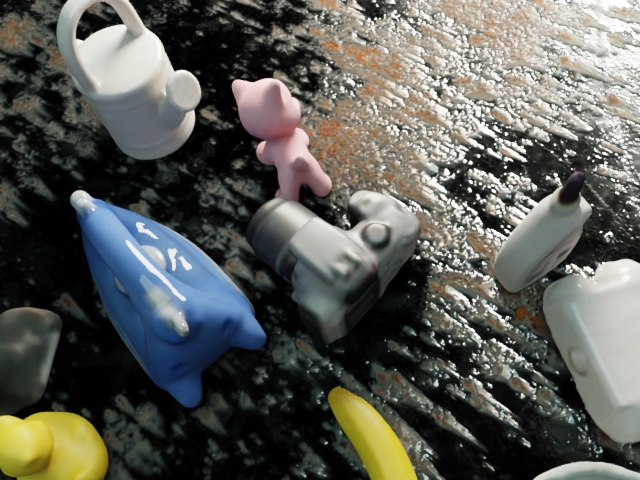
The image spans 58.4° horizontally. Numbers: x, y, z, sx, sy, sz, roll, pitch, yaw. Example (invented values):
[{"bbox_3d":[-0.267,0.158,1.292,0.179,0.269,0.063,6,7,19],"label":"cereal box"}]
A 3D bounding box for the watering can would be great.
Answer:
[{"bbox_3d":[-0.201,-0.177,0.605,0.172,0.194,0.101,6,66,9],"label":"watering can"}]

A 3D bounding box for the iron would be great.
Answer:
[{"bbox_3d":[-0.172,0.025,0.537,0.119,0.141,0.257,-42,68,-13],"label":"iron"}]

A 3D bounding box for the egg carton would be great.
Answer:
[{"bbox_3d":[0.265,0.094,0.500,0.107,0.069,0.150,-18,65,-2],"label":"egg carton"}]

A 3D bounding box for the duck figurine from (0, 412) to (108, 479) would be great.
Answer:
[{"bbox_3d":[-0.243,0.188,0.500,0.104,0.086,0.077,27,71,17],"label":"duck figurine"}]

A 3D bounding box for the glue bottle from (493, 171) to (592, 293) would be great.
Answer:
[{"bbox_3d":[0.200,-0.011,0.498,0.078,0.173,0.037,-31,66,-8],"label":"glue bottle"}]

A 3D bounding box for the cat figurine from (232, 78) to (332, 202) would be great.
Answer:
[{"bbox_3d":[-0.042,-0.113,0.601,0.067,0.118,0.127,-26,65,-6],"label":"cat figurine"}]

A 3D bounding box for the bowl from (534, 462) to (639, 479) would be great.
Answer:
[{"bbox_3d":[0.206,0.257,0.428,0.167,0.075,0.167,-2,65,5],"label":"bowl"}]

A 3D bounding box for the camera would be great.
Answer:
[{"bbox_3d":[0.005,0.002,0.552,0.136,0.101,0.143,37,74,20],"label":"camera"}]

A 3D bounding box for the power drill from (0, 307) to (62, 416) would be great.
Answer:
[{"bbox_3d":[-0.315,0.072,0.493,0.075,0.208,0.229,1,65,7],"label":"power drill"}]
